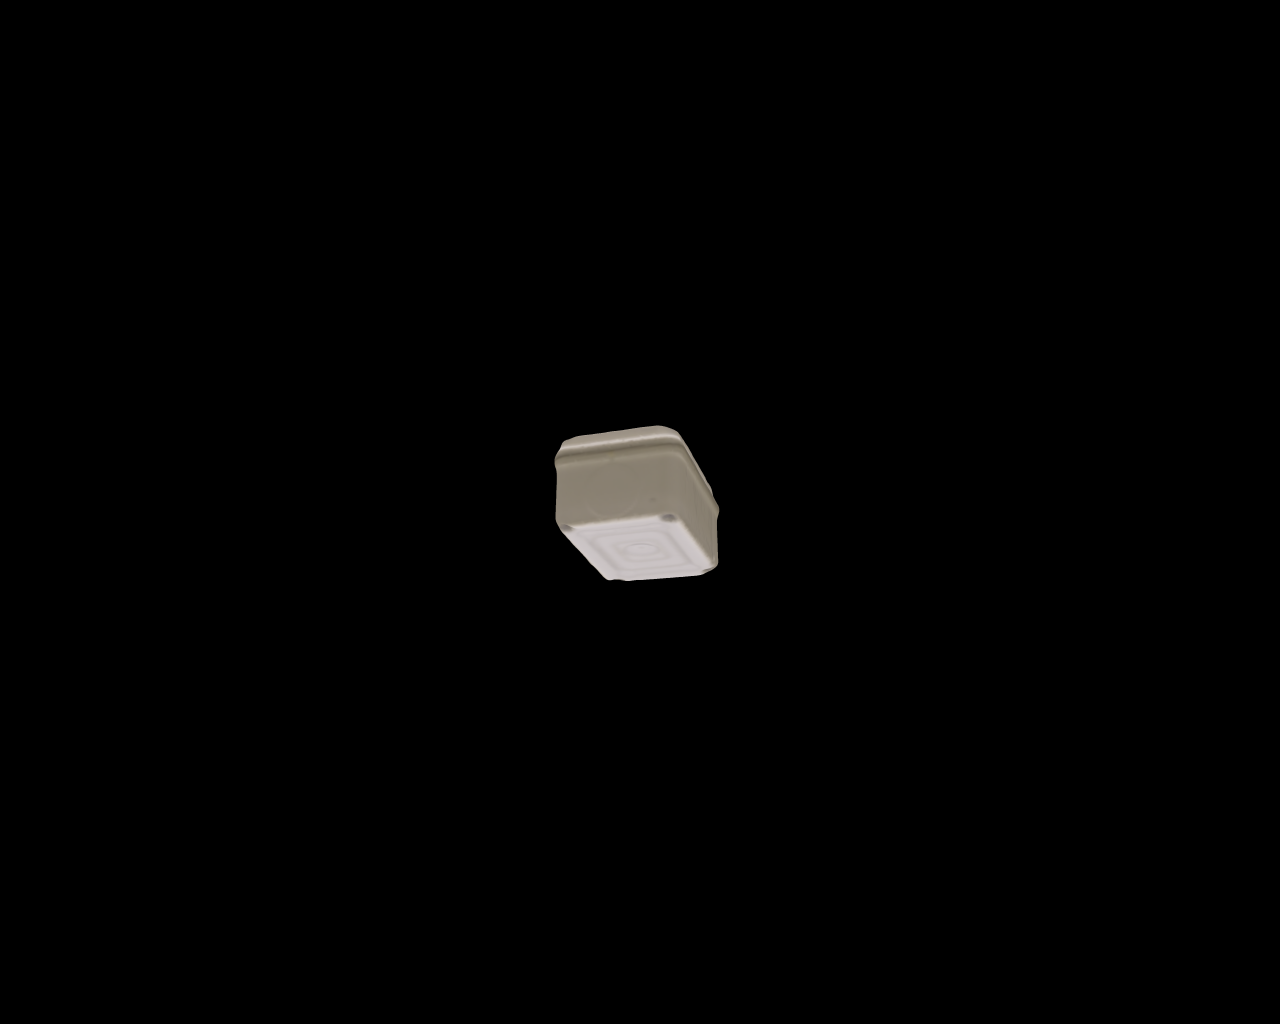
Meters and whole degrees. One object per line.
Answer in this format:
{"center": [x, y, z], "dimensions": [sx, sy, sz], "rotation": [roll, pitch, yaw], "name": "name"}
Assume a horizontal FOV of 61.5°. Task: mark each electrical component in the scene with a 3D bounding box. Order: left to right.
{"center": [0.001, -0.003, 0.650], "dimensions": [0.078, 0.057, 0.113], "rotation": [-6, -23, 14], "name": "electrical component"}
